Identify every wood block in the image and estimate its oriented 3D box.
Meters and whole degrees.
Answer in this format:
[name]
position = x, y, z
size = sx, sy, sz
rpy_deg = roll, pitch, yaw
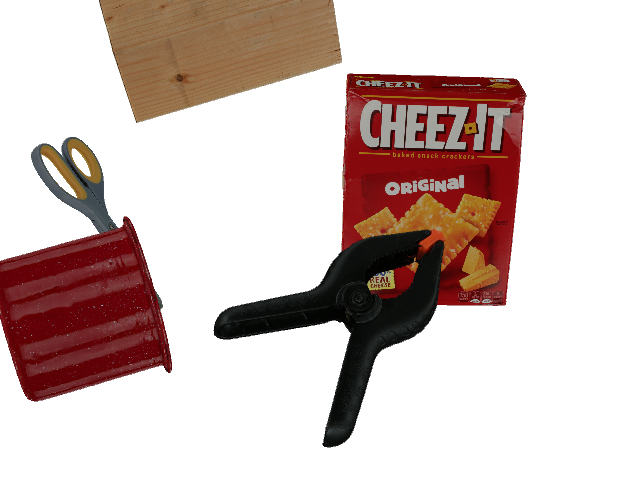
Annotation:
[wood block]
position = -0.094, -0.199, 1.017
size = 0.206, 0.090, 0.091
rpy_deg = -17, -43, -6

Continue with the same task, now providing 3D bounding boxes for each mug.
[mug]
position = -0.139, 0.042, 0.615
size = 0.081, 0.093, 0.117
rpy_deg = -16, 1, -14

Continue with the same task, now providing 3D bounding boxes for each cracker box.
[cracker box]
position = 0.102, -0.045, 1.014
size = 0.164, 0.214, 0.072
rpy_deg = 2, 21, 0

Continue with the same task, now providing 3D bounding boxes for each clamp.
[clamp]
position = 0.014, 0.046, 0.731
size = 0.120, 0.171, 0.039
rpy_deg = 37, -27, 12

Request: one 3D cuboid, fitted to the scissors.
[scissors]
position = -0.216, -0.027, 1.089
size = 0.016, 0.201, 0.096
rpy_deg = -28, 25, 25
